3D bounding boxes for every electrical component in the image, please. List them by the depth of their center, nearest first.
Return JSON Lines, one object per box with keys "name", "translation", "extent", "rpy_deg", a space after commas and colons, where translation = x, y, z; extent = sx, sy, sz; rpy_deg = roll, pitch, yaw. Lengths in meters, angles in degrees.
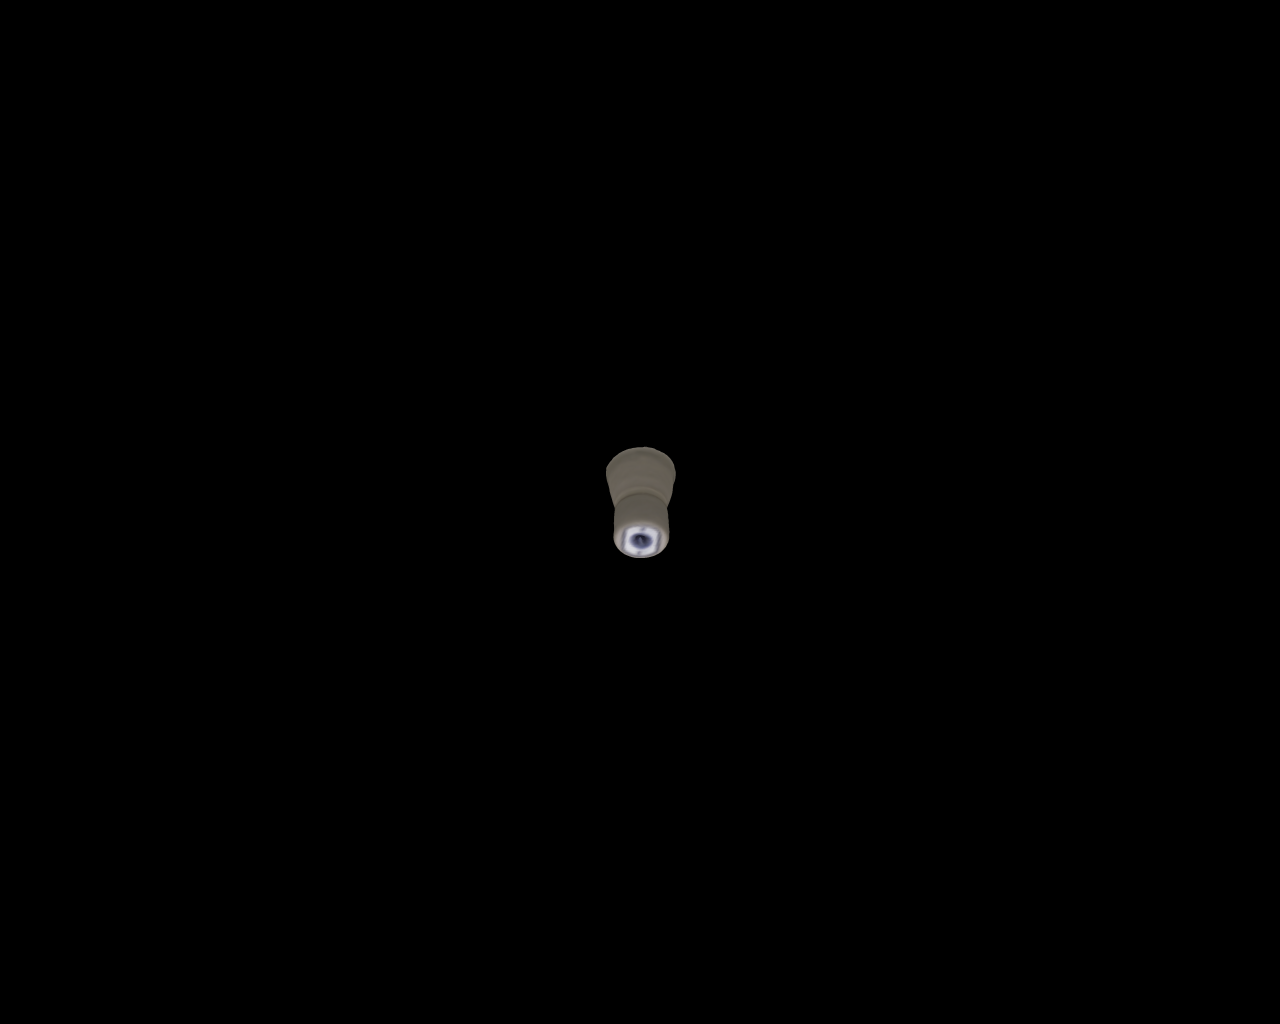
{"name": "electrical component", "translation": [0.001, -0.003, 0.650], "extent": [0.044, 0.044, 0.065], "rpy_deg": [0, 43, 0]}
